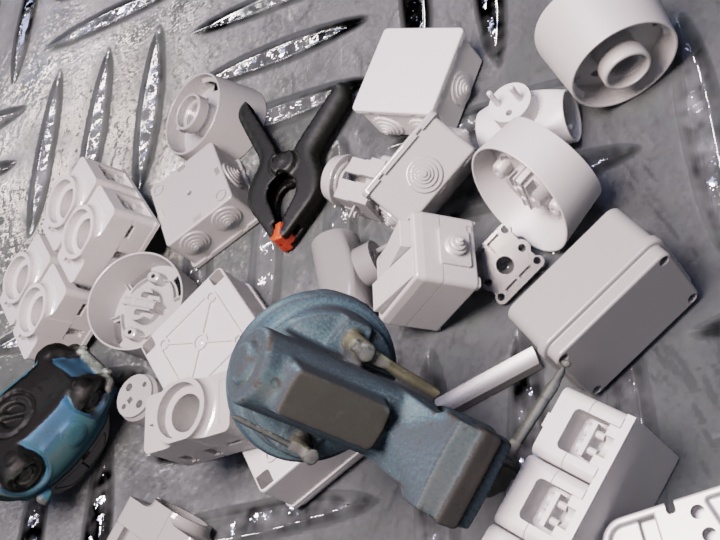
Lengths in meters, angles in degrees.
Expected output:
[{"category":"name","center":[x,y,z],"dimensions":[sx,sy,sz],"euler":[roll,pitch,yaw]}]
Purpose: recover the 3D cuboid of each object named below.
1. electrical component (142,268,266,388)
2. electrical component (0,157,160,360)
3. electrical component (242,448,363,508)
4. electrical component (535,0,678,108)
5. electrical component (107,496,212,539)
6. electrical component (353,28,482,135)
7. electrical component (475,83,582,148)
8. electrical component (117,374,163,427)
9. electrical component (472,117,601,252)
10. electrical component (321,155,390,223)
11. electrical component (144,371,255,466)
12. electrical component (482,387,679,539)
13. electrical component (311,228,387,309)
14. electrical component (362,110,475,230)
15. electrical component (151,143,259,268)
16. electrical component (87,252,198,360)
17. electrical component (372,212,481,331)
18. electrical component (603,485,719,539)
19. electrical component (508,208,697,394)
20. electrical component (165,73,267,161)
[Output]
[{"category":"electrical component","center":[-0.125,0.074,0.957],"dimensions":[0.109,0.056,0.108],"euler":[-45,49,6]},{"category":"electrical component","center":[-0.290,-0.008,1.082],"dimensions":[0.186,0.060,0.105],"euler":[-55,46,17]},{"category":"electrical component","center":[-0.046,0.117,0.878],"dimensions":[0.109,0.056,0.108],"euler":[-41,49,10]},{"category":"electrical component","center":[0.196,-0.178,0.846],"dimensions":[0.099,0.099,0.064],"euler":[-32,57,16]},{"category":"electrical component","center":[-0.161,0.229,0.900],"dimensions":[0.089,0.050,0.055],"euler":[20,78,40]},{"category":"electrical component","center":[0.054,-0.168,0.972],"dimensions":[0.100,0.048,0.099],"euler":[10,71,38]},{"category":"electrical component","center":[0.130,-0.126,0.875],"dimensions":[0.077,0.079,0.043],"euler":[-10,61,30]},{"category":"electrical component","center":[-0.186,0.122,0.973],"dimensions":[0.045,0.055,0.045],"euler":[-16,57,27]},{"category":"electrical component","center":[0.135,-0.068,0.831],"dimensions":[0.064,0.099,0.099],"euler":[-48,48,-5]},{"category":"electrical component","center":[-0.001,-0.076,0.962],"dimensions":[0.055,0.048,0.066],"euler":[18,77,32]},{"category":"electrical component","center":[-0.125,0.118,0.856],"dimensions":[0.089,0.056,0.050],"euler":[-20,59,29]},{"category":"electrical component","center":[0.135,0.163,0.704],"dimensions":[0.062,0.089,0.150],"euler":[24,80,41]},{"category":"electrical component","center":[0.000,0.000,0.919],"dimensions":[0.079,0.044,0.077],"euler":[-27,53,20]},{"category":"electrical component","center":[0.053,-0.077,0.891],"dimensions":[0.048,0.100,0.099],"euler":[41,94,8]},{"category":"electrical component","center":[-0.154,-0.065,1.059],"dimensions":[0.100,0.048,0.099],"euler":[-36,50,14]},{"category":"electrical component","center":[-0.203,0.036,1.026],"dimensions":[0.099,0.064,0.099],"euler":[-17,57,27]},{"category":"electrical component","center":[0.051,-0.002,0.844],"dimensions":[0.096,0.061,0.061],"euler":[126,148,-54]},{"category":"electrical component","center":[0.208,0.176,0.666],"dimensions":[0.095,0.059,0.053],"euler":[-25,54,22]},{"category":"electrical component","center":[0.173,0.024,0.763],"dimensions":[0.113,0.078,0.057],"euler":[-45,46,6]},{"category":"electrical component","center":[-0.153,-0.153,1.114],"dimensions":[0.099,0.064,0.099],"euler":[-21,60,40]}]
